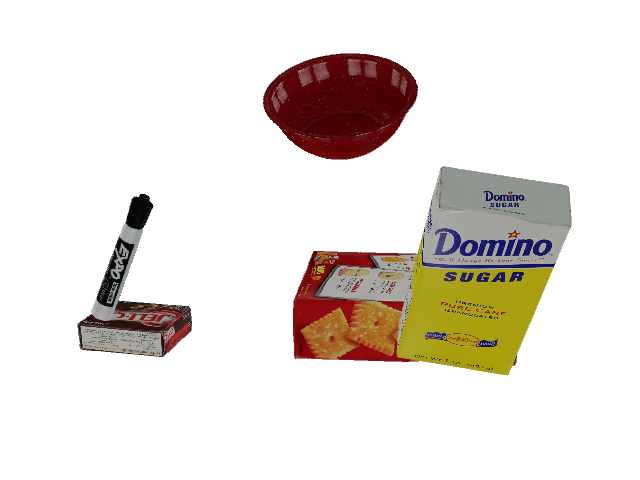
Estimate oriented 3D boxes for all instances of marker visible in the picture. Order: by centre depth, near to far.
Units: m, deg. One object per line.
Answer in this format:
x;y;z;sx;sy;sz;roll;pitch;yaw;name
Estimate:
-0.169;0.014;0.911;0.020;0.121;0.020;20;22;-9;marker

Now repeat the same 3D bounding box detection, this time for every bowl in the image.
0.022;-0.133;1.124;0.162;0.055;0.162;-4;40;3;bowl

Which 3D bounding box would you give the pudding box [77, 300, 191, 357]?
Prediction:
-0.225;0.106;1.298;0.114;0.039;0.090;1;15;15;pudding box

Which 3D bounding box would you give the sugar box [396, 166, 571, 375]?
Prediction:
0.115;0.028;0.786;0.093;0.048;0.176;8;-40;0;sugar box

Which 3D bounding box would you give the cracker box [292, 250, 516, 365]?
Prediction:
0.087;0.067;1.083;0.214;0.072;0.164;2;16;6;cracker box
